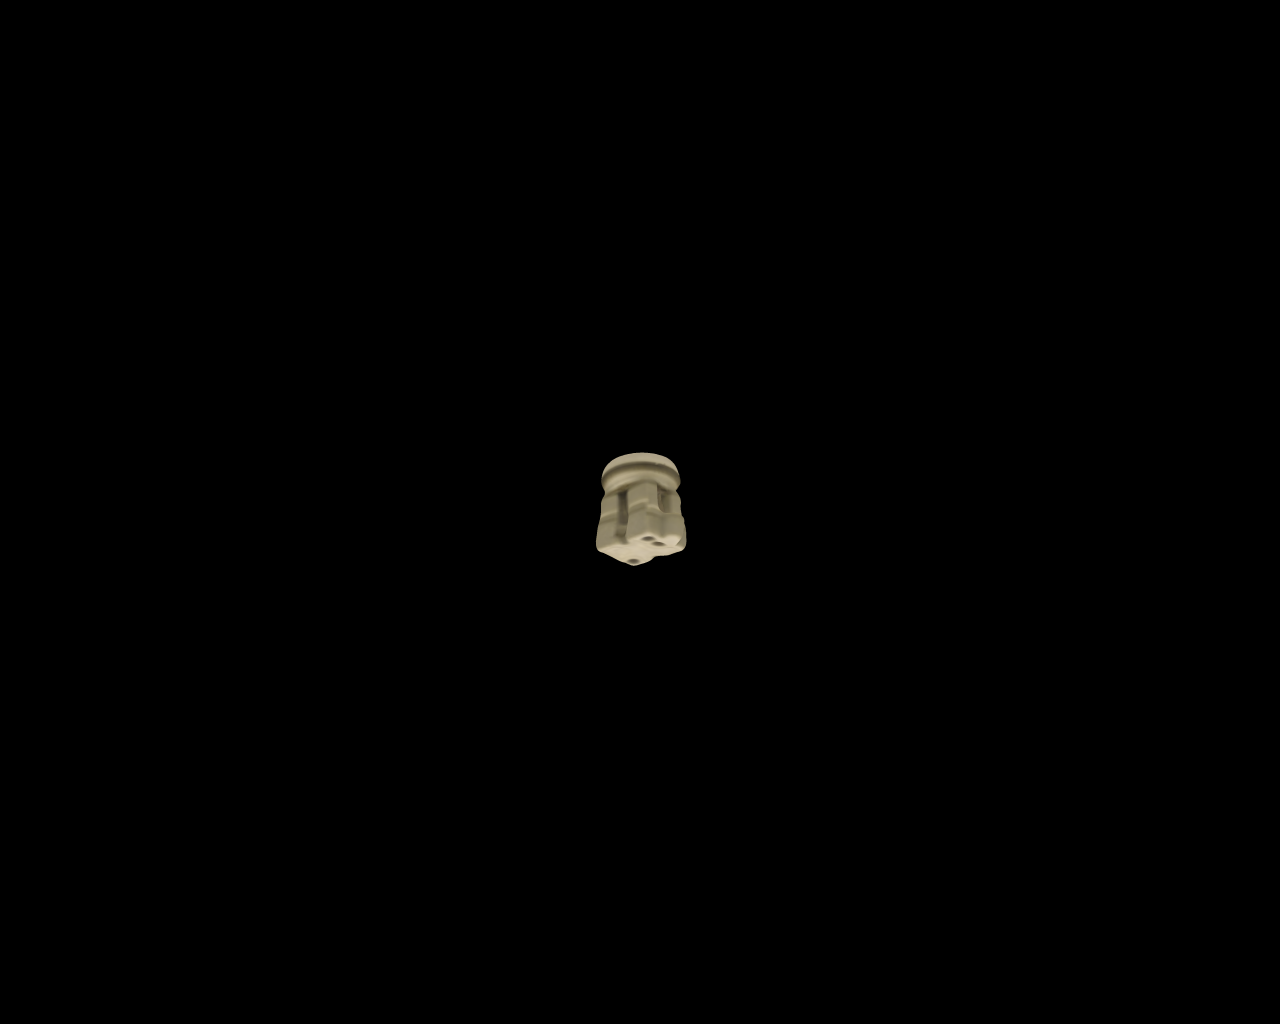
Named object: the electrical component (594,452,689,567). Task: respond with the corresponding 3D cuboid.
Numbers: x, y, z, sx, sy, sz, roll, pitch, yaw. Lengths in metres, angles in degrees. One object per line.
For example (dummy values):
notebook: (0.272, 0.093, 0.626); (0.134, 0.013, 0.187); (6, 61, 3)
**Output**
electrical component: (0.001, -0.003, 0.650); (0.066, 0.055, 0.048); (-20, -32, 36)
